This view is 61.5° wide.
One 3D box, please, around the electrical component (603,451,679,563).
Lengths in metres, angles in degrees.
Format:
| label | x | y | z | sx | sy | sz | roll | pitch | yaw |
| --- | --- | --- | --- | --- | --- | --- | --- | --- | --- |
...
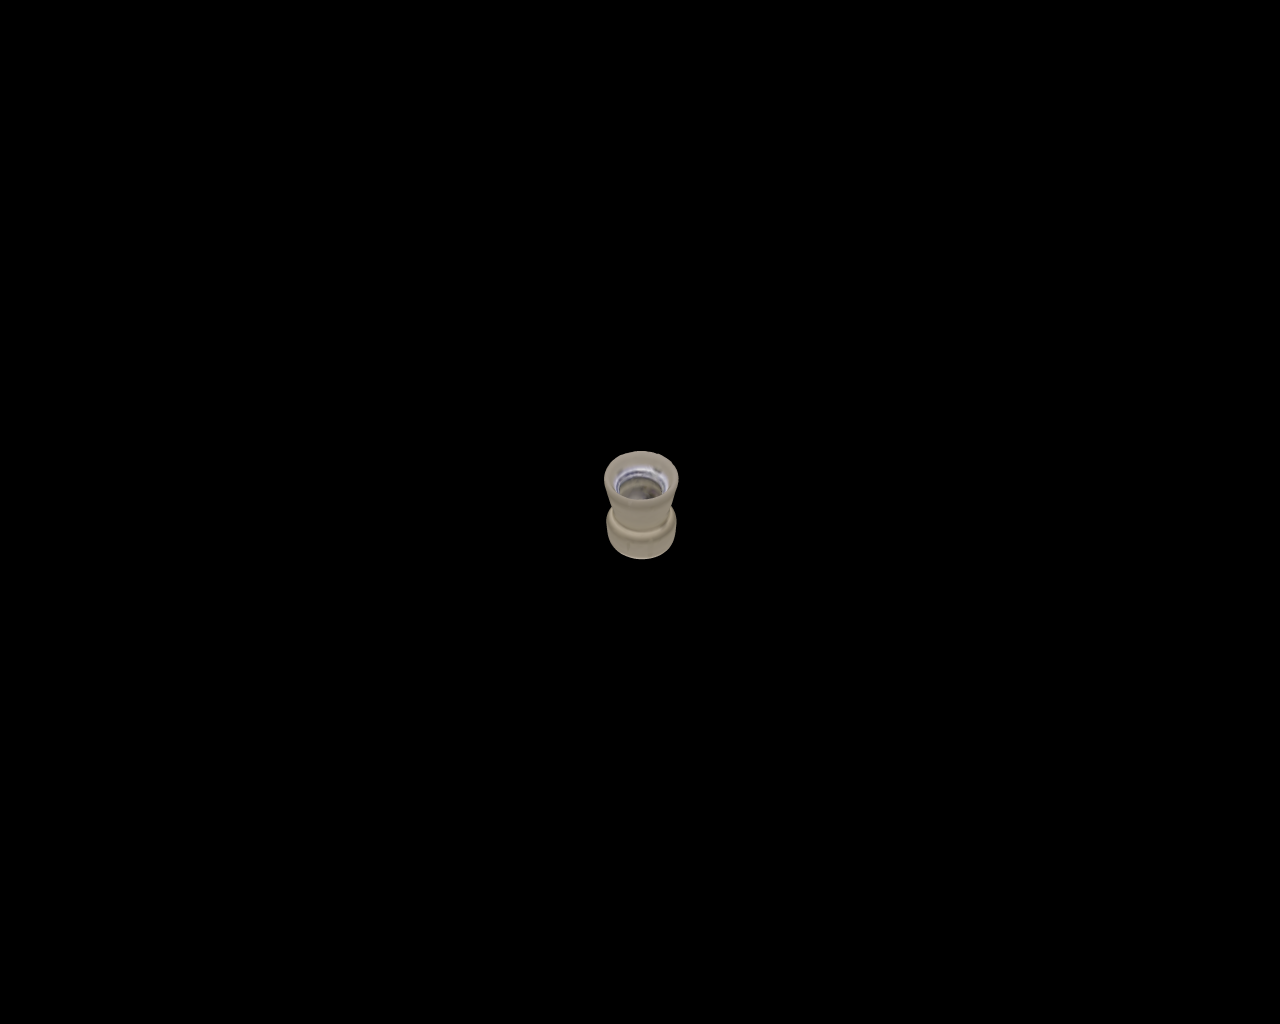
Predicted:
| label | x | y | z | sx | sy | sz | roll | pitch | yaw |
| --- | --- | --- | --- | --- | --- | --- | --- | --- | --- |
| electrical component | 0.001 | -0.003 | 0.650 | 0.045 | 0.045 | 0.055 | 0 | -45 | 0 |
